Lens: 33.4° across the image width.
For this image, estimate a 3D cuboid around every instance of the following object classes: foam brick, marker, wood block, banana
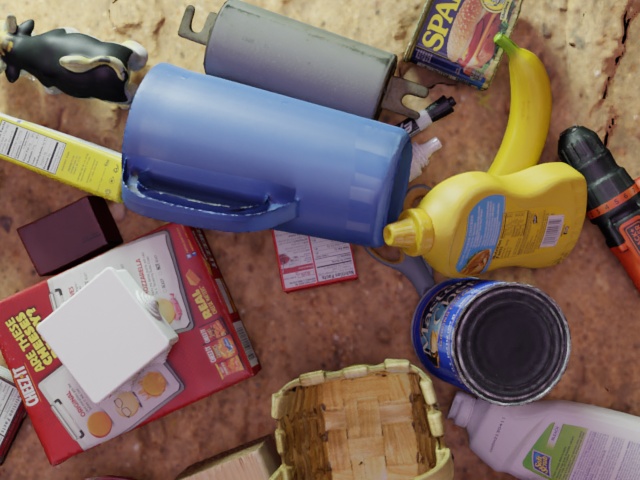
[{"bbox_3d":[-0.240,-0.004,1.030,0.078,0.051,0.053,-24,89,5],"label":"foam brick"},{"bbox_3d":[0.076,-0.101,1.014,0.121,0.020,0.020,-32,87,5],"label":"marker"},{"bbox_3d":[-0.054,0.299,0.992,0.091,0.090,0.206,-22,88,4],"label":"wood block"},{"bbox_3d":[0.173,-0.090,0.982,0.069,0.037,0.198,9,108,-2],"label":"banana"}]

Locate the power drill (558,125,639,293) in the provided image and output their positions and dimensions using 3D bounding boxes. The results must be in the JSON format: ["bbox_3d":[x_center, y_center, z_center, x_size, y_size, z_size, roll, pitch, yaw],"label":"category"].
[{"bbox_3d":[0.332,-0.058,0.970,0.188,0.057,0.184,-31,90,8],"label":"power drill"}]

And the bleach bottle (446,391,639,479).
[{"bbox_3d":[0.241,0.189,0.977,0.251,0.068,0.102,21,91,8],"label":"bleach bottle"}]

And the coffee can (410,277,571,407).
[{"bbox_3d":[0.145,0.085,0.936,0.102,0.140,0.103,0,90,-9],"label":"coffee can"}]

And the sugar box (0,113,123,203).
[{"bbox_3d":[-0.253,-0.081,1.011,0.176,0.093,0.048,18,91,6],"label":"sugar box"}]

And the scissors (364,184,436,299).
[{"bbox_3d":[0.114,0.033,1.012,0.096,0.016,0.202,-40,88,3],"label":"scissors"}]

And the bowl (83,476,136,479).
[{"bbox_3d":[-0.198,0.300,1.016,0.162,0.055,0.162,0,88,-5],"label":"bowl"}]

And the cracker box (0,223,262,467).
[{"bbox_3d":[-0.184,0.094,1.015,0.214,0.072,0.164,-25,87,6],"label":"cracker box"}]

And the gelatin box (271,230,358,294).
[{"bbox_3d":[-0.007,0.001,1.017,0.073,0.030,0.089,-12,87,4],"label":"gelatin box"}]

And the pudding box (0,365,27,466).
[{"bbox_3d":[-0.346,0.161,1.048,0.113,0.039,0.090,26,92,4],"label":"pudding box"}]

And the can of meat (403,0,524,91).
[{"bbox_3d":[0.134,-0.198,0.990,0.084,0.057,0.102,23,93,2],"label":"can of meat"}]

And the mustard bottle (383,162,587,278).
[{"bbox_3d":[0.141,-0.014,0.936,0.191,0.058,0.096,-7,125,-27],"label":"mustard bottle"}]

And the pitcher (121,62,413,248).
[{"bbox_3d":[-0.049,-0.064,0.948,0.243,0.145,0.149,14,83,12],"label":"pitcher"}]
